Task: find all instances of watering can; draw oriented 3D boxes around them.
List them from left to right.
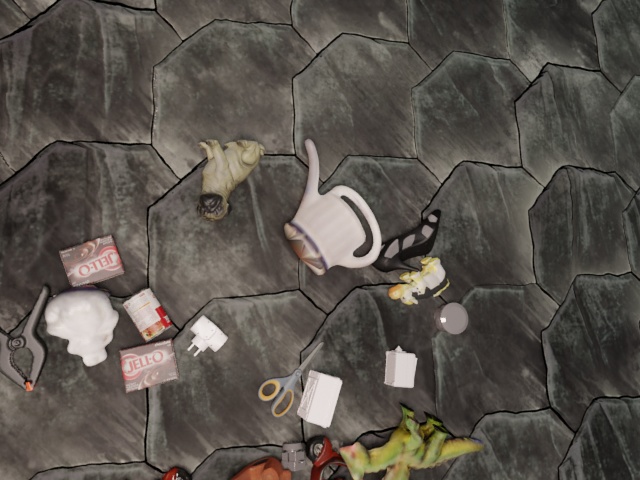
[{"bbox_3d":[0.004,-0.064,1.278,0.227,0.103,0.348,-37,90,-20],"label":"watering can"}]

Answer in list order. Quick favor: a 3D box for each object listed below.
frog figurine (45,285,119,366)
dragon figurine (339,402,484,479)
[{"bbox_3d":[-0.493,0.180,1.071,0.137,0.121,0.162,1,67,-36],"label":"frog figurine"},{"bbox_3d":[0.223,0.539,1.224,0.407,0.122,0.244,30,81,-24],"label":"dragon figurine"}]
